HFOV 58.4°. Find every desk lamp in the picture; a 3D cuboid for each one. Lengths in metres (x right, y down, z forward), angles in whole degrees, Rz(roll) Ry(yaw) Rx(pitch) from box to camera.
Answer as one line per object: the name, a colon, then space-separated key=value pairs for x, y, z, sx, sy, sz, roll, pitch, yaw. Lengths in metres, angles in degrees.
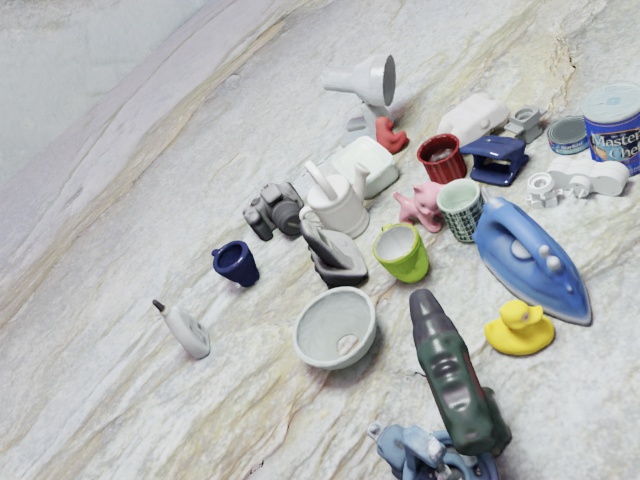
desk lamp: x=0.108 y=-0.344 z=1.403 sx=0.202 sy=0.214 sz=0.118 roll=-4 pitch=49 yaw=32

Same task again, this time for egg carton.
egg carton: x=0.340 y=-0.260 z=1.271 sx=0.150 sy=0.070 sz=0.107 roll=-37 pitch=39 yaw=-2

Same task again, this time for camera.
camera: x=-0.103 y=-0.064 z=1.358 sx=0.143 sy=0.101 sz=0.136 roll=-36 pitch=39 yaw=-2

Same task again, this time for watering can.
watering can: x=0.029 y=-0.100 z=1.228 sx=0.173 sy=0.195 sz=0.100 roll=-48 pitch=41 yaw=-15

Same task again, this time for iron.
iron: x=0.344 y=0.016 z=0.935 sx=0.118 sy=0.142 sz=0.257 roll=-33 pitch=39 yaw=2

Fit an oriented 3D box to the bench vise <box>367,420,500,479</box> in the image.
bench vise: x=0.129 y=0.294 z=0.744 sx=0.206 sy=0.220 sz=0.121 roll=1 pitch=51 yaw=35

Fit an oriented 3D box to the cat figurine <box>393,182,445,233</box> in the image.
cat figurine: x=0.203 y=-0.077 z=1.145 sx=0.127 sy=0.118 sz=0.067 roll=8 pitch=56 yaw=40

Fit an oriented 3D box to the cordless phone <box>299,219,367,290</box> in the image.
cordless phone: x=0.011 y=0.004 z=1.144 sx=0.094 sy=0.186 sz=0.147 roll=-31 pitch=40 yaw=5

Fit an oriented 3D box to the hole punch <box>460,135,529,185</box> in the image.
hole punch: x=0.353 y=-0.178 z=1.163 sx=0.108 sy=0.091 sz=0.101 roll=20 pitch=64 yaw=45

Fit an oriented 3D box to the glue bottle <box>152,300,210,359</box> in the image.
glue bottle: x=-0.292 y=0.175 z=1.194 sx=0.037 sy=0.174 sz=0.078 roll=-28 pitch=40 yaw=8

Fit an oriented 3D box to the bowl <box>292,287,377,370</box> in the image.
bowl: x=0.037 y=0.172 z=1.045 sx=0.167 sy=0.075 sz=0.167 roll=-19 pitch=42 yaw=18

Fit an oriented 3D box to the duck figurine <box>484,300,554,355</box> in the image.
duck figurine: x=0.304 y=0.129 z=0.894 sx=0.104 sy=0.086 sz=0.077 roll=-13 pitch=44 yaw=24

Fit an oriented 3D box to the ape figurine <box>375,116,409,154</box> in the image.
ape figurine: x=0.162 y=-0.257 z=1.374 sx=0.076 sy=0.092 sz=0.077 roll=-39 pitch=40 yaw=-4

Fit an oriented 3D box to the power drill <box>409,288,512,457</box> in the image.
power drill: x=0.194 y=0.204 z=0.799 sx=0.075 sy=0.209 sz=0.229 roll=-26 pitch=40 yaw=11

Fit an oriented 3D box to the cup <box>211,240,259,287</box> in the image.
cup: x=-0.190 y=0.060 z=1.299 sx=0.117 sy=0.095 sz=0.092 roll=12 pitch=58 yaw=42
